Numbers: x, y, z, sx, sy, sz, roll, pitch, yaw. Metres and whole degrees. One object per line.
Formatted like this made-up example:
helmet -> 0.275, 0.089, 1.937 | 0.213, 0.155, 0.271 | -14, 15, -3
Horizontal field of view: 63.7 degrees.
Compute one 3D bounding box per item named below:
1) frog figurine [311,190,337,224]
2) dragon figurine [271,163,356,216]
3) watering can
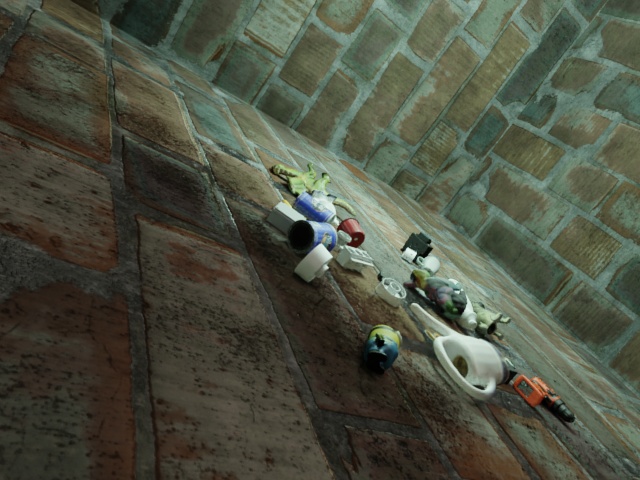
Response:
frog figurine -> 0.006, -0.099, 1.961 | 0.135, 0.121, 0.163 | 36, 40, -44
dragon figurine -> -0.045, -0.211, 2.202 | 0.414, 0.120, 0.245 | 40, 33, 21
watering can -> 0.416, 0.320, 1.518 | 0.223, 0.102, 0.355 | 12, 33, -32
